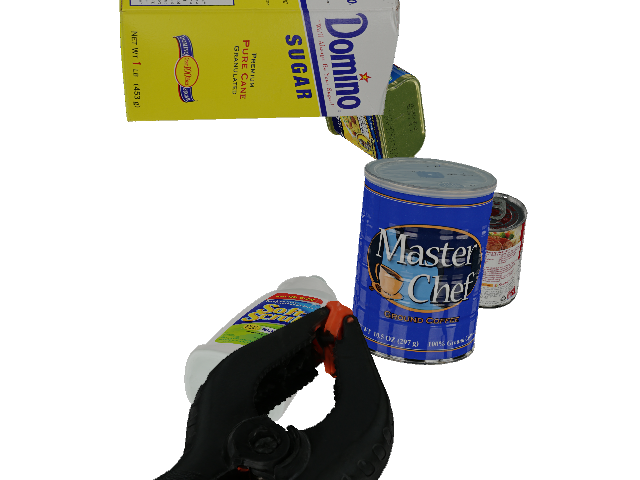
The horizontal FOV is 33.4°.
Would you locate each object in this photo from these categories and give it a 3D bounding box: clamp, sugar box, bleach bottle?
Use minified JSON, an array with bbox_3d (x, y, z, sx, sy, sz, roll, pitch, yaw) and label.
[{"bbox_3d":[-0.013,0.092,0.387,0.120,0.039,0.171,25,49,18],"label":"clamp"},{"bbox_3d":[-0.040,-0.125,0.698,0.176,0.048,0.093,-1,-41,-6],"label":"sugar box"},{"bbox_3d":[-0.045,0.093,1.081,0.103,0.068,0.250,10,22,12],"label":"bleach bottle"}]

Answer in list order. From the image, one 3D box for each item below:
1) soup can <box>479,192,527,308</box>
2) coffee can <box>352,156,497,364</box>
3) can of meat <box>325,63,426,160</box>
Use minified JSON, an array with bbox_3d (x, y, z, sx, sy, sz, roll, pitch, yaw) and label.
[{"bbox_3d":[0.174,0.011,1.097,0.068,0.102,0.068,-1,36,1],"label":"soup can"},{"bbox_3d":[0.079,0.014,0.845,0.103,0.140,0.103,4,17,-2],"label":"coffee can"},{"bbox_3d":[0.049,-0.125,0.983,0.057,0.102,0.084,-37,51,-19],"label":"can of meat"}]
